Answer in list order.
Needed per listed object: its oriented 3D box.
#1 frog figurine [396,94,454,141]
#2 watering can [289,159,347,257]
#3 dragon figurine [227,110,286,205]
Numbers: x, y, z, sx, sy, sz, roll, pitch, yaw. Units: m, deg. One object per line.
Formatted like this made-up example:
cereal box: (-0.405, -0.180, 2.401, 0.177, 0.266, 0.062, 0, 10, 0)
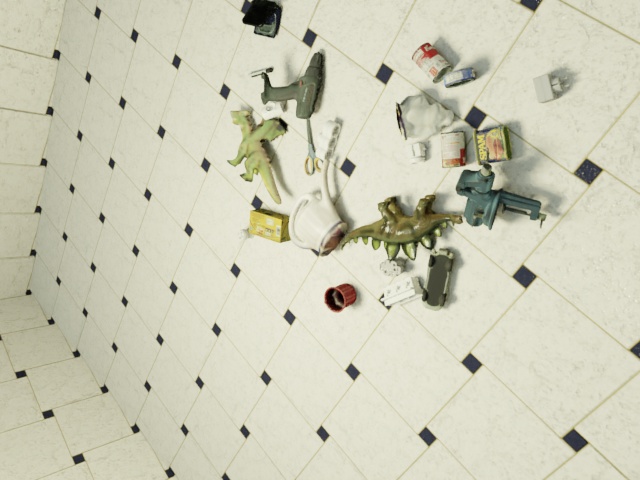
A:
frog figurine: (0.310, -0.367, 1.530, 0.159, 0.122, 0.138, -11, 83, 3)
watering can: (0.005, -0.091, 1.798, 0.227, 0.105, 0.341, 44, 123, 23)
dragon figurine: (-0.217, -0.345, 1.938, 0.415, 0.122, 0.239, 44, 114, 22)
